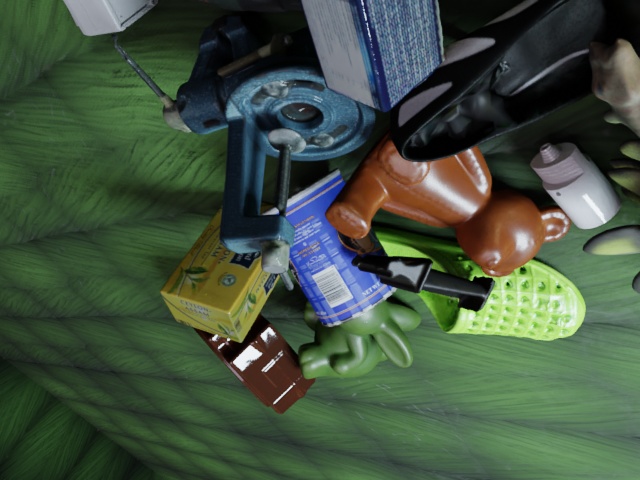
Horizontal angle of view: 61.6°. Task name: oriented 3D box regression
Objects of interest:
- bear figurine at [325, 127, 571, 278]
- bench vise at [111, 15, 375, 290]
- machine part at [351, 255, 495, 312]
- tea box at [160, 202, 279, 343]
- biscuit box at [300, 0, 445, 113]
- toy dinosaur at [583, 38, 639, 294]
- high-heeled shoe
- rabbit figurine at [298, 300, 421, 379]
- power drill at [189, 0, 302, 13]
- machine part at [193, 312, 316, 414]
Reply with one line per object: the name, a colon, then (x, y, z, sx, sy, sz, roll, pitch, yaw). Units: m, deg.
bear figurine: (0.123, -0.023, 0.492, 0.196, 0.132, 0.120, 41, 133, -6)
bench vise: (-0.051, -0.086, 0.440, 0.224, 0.240, 0.128, -5, 156, 15)
machine part: (0.106, 0.039, 0.522, 0.139, 0.039, 0.084, 16, 169, -25)
tea box: (-0.105, 0.030, 0.666, 0.098, 0.170, 0.068, 12, 140, 19)
biscuit box: (0.017, -0.172, 0.292, 0.059, 0.063, 0.202, 34, 158, 37)
toy dinosaur: (0.329, 0.014, 0.379, 0.471, 0.105, 0.199, 32, 172, -19)
high-heeled shoe: (0.164, -0.113, 0.341, 0.249, 0.145, 0.086, -3, 134, 38)
rabbit figurine: (0.049, 0.118, 0.711, 0.159, 0.121, 0.170, 16, 145, 6)
power drill: (-0.099, -0.241, 0.372, 0.232, 0.086, 0.207, 16, 179, 21)
machine part: (-0.112, 0.161, 0.830, 0.202, 0.087, 0.200, 29, 158, 55)
